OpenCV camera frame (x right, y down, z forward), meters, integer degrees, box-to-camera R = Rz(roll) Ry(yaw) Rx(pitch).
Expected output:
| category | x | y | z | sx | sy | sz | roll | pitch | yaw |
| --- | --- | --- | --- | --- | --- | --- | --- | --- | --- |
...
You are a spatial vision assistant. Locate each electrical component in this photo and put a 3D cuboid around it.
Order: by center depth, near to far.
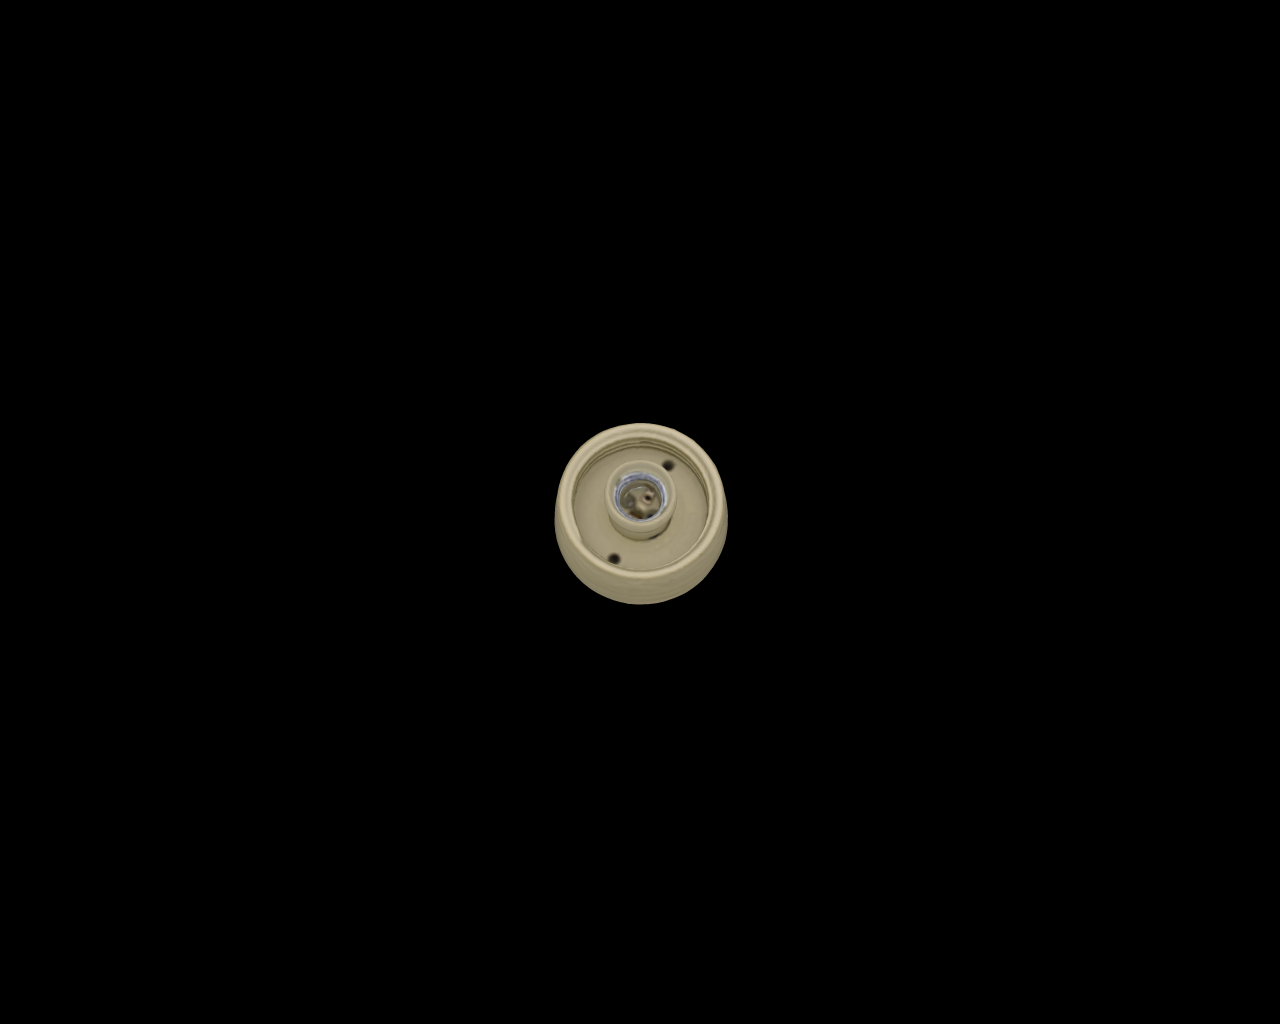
| category | x | y | z | sx | sy | sz | roll | pitch | yaw |
| --- | --- | --- | --- | --- | --- | --- | --- | --- | --- |
| electrical component | 0.001 | -0.003 | 0.650 | 0.108 | 0.108 | 0.060 | 0 | -18 | 0 |
